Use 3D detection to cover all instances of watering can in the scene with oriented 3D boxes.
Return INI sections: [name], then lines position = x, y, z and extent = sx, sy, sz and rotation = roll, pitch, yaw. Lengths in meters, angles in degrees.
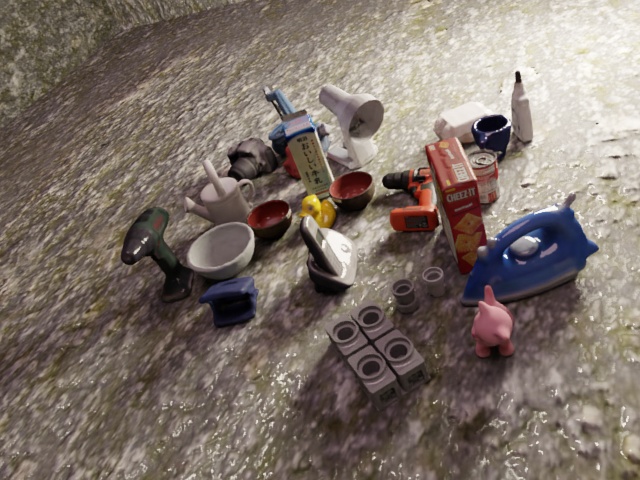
[watering can]
position = -0.255, -0.110, 1.441
extent = 0.173, 0.194, 0.100
rotation = -41, 41, -23

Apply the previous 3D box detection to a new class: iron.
[iron]
position = 0.361, 0.017, 1.030
extent = 0.258, 0.142, 0.118
rotation = -25, 37, -5

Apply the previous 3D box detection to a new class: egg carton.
[egg carton]
position = 0.371, -0.296, 1.470
extent = 0.150, 0.069, 0.107
rotation = -24, 37, -3

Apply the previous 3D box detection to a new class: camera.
[camera]
position = -0.217, -0.224, 1.640
extent = 0.142, 0.101, 0.137
rotation = 11, 48, 35

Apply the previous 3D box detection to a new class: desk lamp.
[desk lamp]
position = 0.078, -0.296, 1.491
extent = 0.118, 0.214, 0.202
rotation = -36, 40, -18

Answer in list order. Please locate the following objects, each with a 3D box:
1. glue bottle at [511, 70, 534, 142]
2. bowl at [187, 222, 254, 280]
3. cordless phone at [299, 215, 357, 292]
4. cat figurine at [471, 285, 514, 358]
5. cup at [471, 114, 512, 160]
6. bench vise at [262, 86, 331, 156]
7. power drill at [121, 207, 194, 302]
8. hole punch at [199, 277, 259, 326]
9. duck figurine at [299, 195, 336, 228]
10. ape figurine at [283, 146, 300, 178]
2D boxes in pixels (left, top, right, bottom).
[glue bottle]
position = 0.479, -0.325, 1.366
extent = 0.037, 0.173, 0.078
rotation = -16, 38, 7
[bowl]
position = -0.222, 0.038, 1.342
extent = 0.167, 0.075, 0.167
rotation = -13, 38, 11
[cordless phone]
position = 0.011, 0.004, 1.180
extent = 0.094, 0.185, 0.147
rotation = -11, 39, 14
[cat figurine]
position = 0.283, 0.133, 0.946
extent = 0.067, 0.118, 0.128
rotation = -7, 40, 19
[cup]
position = 0.403, -0.227, 1.348
extent = 0.091, 0.095, 0.118
rotation = 8, 46, 33
[bench vise]
position = -0.067, -0.338, 1.608
extent = 0.207, 0.220, 0.121
rotation = -6, 40, 20
[power drill]
position = -0.368, 0.038, 1.303
extent = 0.075, 0.209, 0.229
rotation = -16, 38, 8
[hole punch]
position = -0.194, 0.116, 1.219
extent = 0.108, 0.091, 0.101
rotation = -14, 38, 10
[duck figurine]
position = -0.012, -0.069, 1.362
extent = 0.077, 0.086, 0.105
rotation = 15, 50, 38
[ape figurine]
position = -0.067, -0.221, 1.571
extent = 0.077, 0.092, 0.076
rotation = -13, 38, 11
